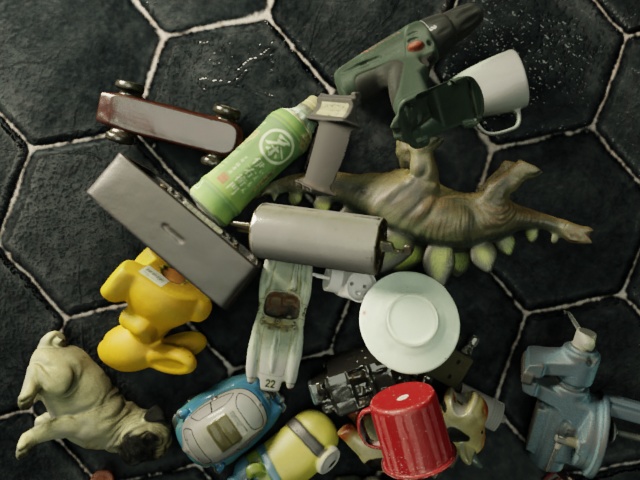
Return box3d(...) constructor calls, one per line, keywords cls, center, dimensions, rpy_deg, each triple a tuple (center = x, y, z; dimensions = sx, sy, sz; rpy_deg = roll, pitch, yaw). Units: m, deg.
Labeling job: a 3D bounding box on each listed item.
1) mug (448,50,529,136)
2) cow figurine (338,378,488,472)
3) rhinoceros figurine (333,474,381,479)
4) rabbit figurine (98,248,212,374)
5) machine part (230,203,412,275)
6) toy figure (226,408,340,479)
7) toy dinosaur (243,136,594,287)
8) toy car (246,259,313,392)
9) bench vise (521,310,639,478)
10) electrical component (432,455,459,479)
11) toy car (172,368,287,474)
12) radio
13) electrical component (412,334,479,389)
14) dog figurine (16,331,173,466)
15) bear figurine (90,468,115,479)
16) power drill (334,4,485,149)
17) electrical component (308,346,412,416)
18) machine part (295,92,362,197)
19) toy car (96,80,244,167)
box3d(cls="mug", center=(0.232, -0.199, 0.759), dimensions=(0.107, 0.081, 0.109), rpy_deg=(-14, 95, 10))
box3d(cls="cow figurine", center=(0.138, 0.260, 0.733), dimensions=(0.195, 0.085, 0.127), rpy_deg=(-32, 98, 22))
box3d(cls="rhinoceros figurine", center=(0.053, 0.430, 0.765), dimensions=(0.112, 0.073, 0.190), rpy_deg=(12, 88, -12))
box3d(cls="rabbit figurine", center=(-0.232, 0.116, 0.746), dimensions=(0.162, 0.122, 0.173), rpy_deg=(36, 104, -11))
box3d(cls="machine part", center=(-0.001, -0.002, 0.701), dimensions=(0.243, 0.079, 0.079), rpy_deg=(7, 90, 15))
box3d(cls="toy figure", center=(-0.055, 0.306, 0.741), dimensions=(0.180, 0.082, 0.089), rpy_deg=(-26, 95, -10))
box3d(cls="toy dinosaur", center=(0.129, -0.047, 0.743), dimensions=(0.472, 0.105, 0.198), rpy_deg=(15, 95, 9))
box3d(cls="toy car", center=(-0.055, 0.107, 0.748), dimensions=(0.074, 0.056, 0.201), rpy_deg=(9, 76, -1))
box3d(cls="bench vise", center=(0.392, 0.232, 0.732), dimensions=(0.241, 0.129, 0.223), rpy_deg=(13, 98, 16))
box3d(cls="electrical component", center=(0.174, 0.300, 0.786), dimensions=(0.063, 0.021, 0.094), rpy_deg=(27, 91, -1))
box3d(cls="toy car", center=(-0.128, 0.254, 0.740), dimensions=(0.162, 0.103, 0.109), rpy_deg=(-32, 92, 1))
box3d(cls="radio", center=(-0.184, -0.011, 0.721), dimensions=(0.229, 0.131, 0.073), rpy_deg=(41, 90, -1))
box3d(cls="electrical component", center=(0.175, 0.169, 0.776), dimensions=(0.078, 0.045, 0.102), rpy_deg=(25, 92, -24))
box3d(cls="dog figurine", center=(-0.297, 0.218, 0.744), dimensions=(0.191, 0.121, 0.172), rpy_deg=(4, 102, -12))
box3d(cls="bear figurine", center=(-0.268, 0.422, 0.728), dimensions=(0.120, 0.132, 0.196), rpy_deg=(-45, 97, -2))
box3d(cls="power drill", center=(0.139, -0.222, 0.705), dimensions=(0.232, 0.085, 0.207), rpy_deg=(-23, 49, 7))
box3d(cls="electrical component", center=(0.051, 0.187, 0.737), dimensions=(0.134, 0.115, 0.058), rpy_deg=(-18, 89, -3))
box3d(cls="machine part", center=(0.009, -0.126, 0.705), dimensions=(0.084, 0.039, 0.138), rpy_deg=(13, 89, 39))
box3d(cls="toy car", center=(-0.208, -0.162, 0.758), dimensions=(0.202, 0.053, 0.089), rpy_deg=(13, 101, -5))
